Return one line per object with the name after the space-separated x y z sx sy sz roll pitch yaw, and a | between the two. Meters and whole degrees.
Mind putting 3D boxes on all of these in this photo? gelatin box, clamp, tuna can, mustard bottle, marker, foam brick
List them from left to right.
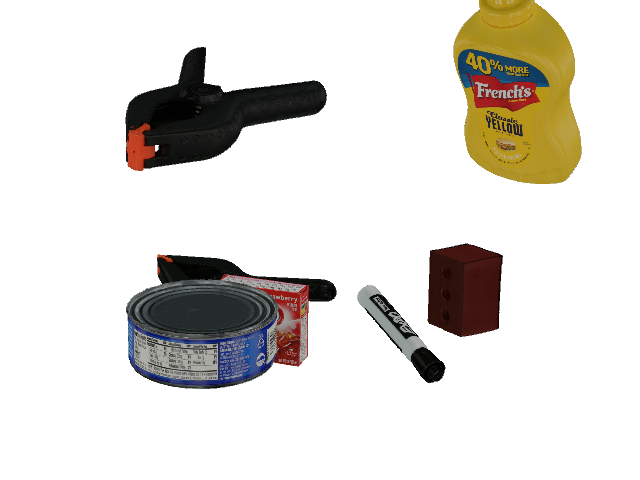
-0.089 -0.097 0.762 0.120 0.039 0.171 20 31 32 | clamp
-0.067 0.052 0.609 0.086 0.034 0.086 2 18 -1 | tuna can
-0.108 0.063 1.210 0.210 0.036 0.164 15 28 23 | clamp
-0.056 0.075 1.003 0.089 0.073 0.030 7 17 18 | gelatin box
0.061 0.071 0.817 0.020 0.020 0.121 0 27 -25 | marker
0.141 0.048 1.045 0.051 0.078 0.053 -11 19 -33 | foam brick
0.154 -0.132 0.847 0.096 0.058 0.191 21 -33 31 | mustard bottle
